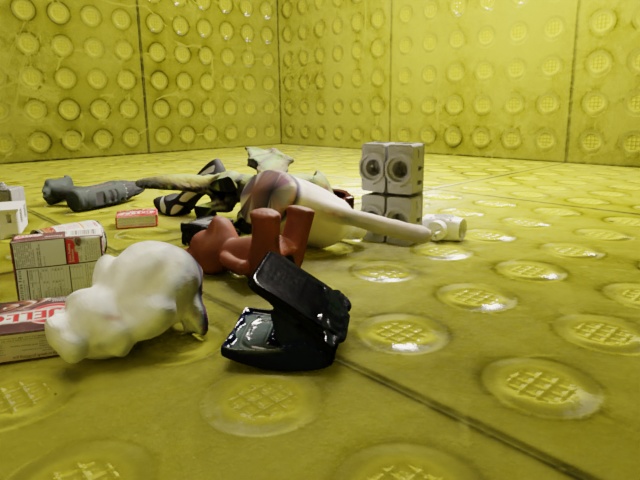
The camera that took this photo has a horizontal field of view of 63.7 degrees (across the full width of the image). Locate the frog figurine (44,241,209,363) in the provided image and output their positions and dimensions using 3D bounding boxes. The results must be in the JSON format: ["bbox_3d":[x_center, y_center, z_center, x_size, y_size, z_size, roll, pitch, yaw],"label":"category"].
[{"bbox_3d":[-0.210,0.061,0.551,0.159,0.121,0.139,1,27,-47],"label":"frog figurine"}]

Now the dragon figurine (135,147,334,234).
[{"bbox_3d":[-0.167,-0.137,1.133,0.411,0.119,0.248,16,36,12],"label":"dragon figurine"}]

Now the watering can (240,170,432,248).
[{"bbox_3d":[0.003,-0.045,0.891,0.222,0.105,0.347,22,-12,-38],"label":"watering can"}]
